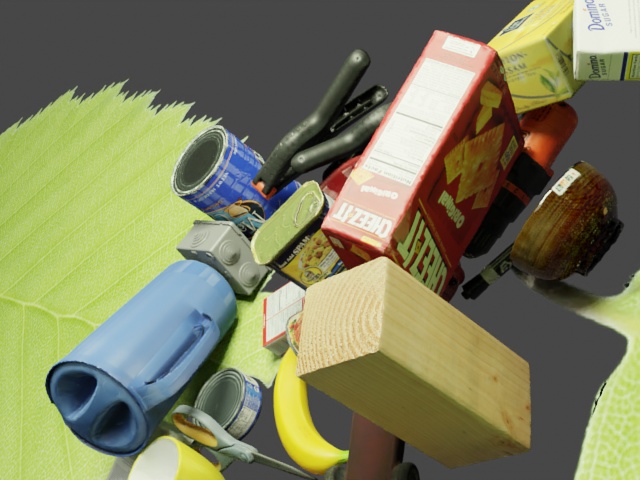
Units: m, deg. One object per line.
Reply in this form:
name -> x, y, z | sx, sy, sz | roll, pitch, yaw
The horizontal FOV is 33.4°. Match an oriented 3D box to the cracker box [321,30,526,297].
cracker box -> 0.101, -0.052, 0.960 | 0.072, 0.164, 0.213 | 22, 73, 28

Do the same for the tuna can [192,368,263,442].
tuna can -> -0.106, 0.192, 1.227 | 0.086, 0.033, 0.086 | -31, 41, 31

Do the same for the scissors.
scissors -> -0.082, 0.242, 1.158 | 0.202, 0.096, 0.016 | 25, 46, 29

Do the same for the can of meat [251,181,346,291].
can of meat -> -0.007, 0.001, 1.125 | 0.102, 0.083, 0.057 | -45, 35, 16

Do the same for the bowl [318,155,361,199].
bowl -> 0.044, -0.016, 1.204 | 0.162, 0.055, 0.162 | -31, 40, 31

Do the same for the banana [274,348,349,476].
banana -> -0.015, 0.185, 1.126 | 0.069, 0.037, 0.198 | -29, 38, -2

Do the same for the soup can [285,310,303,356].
soup can -> 0.023, 0.086, 1.131 | 0.102, 0.068, 0.068 | -34, 39, 27

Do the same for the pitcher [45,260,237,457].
pitcher -> -0.188, 0.126, 1.240 | 0.242, 0.149, 0.145 | -51, -18, -49

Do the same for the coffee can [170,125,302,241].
coffee can -> -0.103, -0.065, 1.348 | 0.103, 0.140, 0.103 | -31, 40, 31

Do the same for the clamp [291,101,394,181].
clamp -> 0.046, -0.117, 1.249 | 0.172, 0.120, 0.039 | -38, 77, 22

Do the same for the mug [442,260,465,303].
mug -> 0.097, 0.027, 1.078 | 0.117, 0.081, 0.093 | -1, 61, 50

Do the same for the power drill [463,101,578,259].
power drill -> 0.160, -0.079, 1.119 | 0.184, 0.057, 0.188 | -54, 36, -5

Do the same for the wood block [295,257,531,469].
wood block -> 0.085, 0.110, 0.911 | 0.091, 0.205, 0.090 | -24, 45, 37

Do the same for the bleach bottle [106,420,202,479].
bleach bottle -> -0.232, 0.331, 1.239 | 0.103, 0.068, 0.251 | 16, 76, 54

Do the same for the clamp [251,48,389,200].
clamp -> 0.003, -0.132, 1.285 | 0.036, 0.164, 0.210 | 45, 100, 14

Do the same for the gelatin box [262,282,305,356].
gelatin box -> -0.026, 0.082, 1.228 | 0.089, 0.030, 0.073 | -33, 38, 28

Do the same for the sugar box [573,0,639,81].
sugar box -> 0.316, -0.187, 0.951 | 0.176, 0.048, 0.093 | 1, 55, 13

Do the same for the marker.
marker -> 0.185, 0.017, 1.037 | 0.121, 0.020, 0.020 | -43, 36, 17
